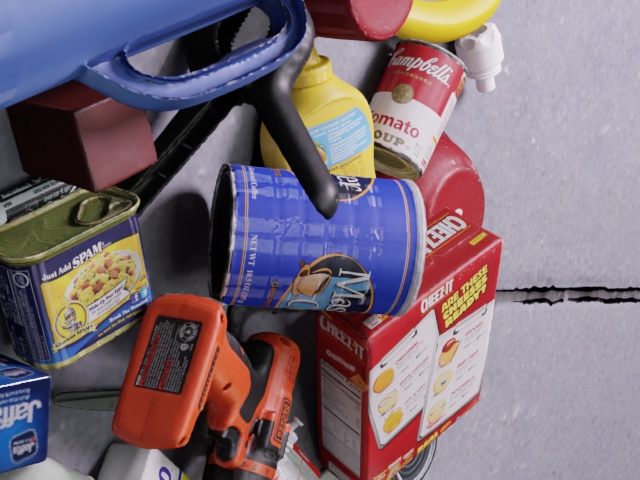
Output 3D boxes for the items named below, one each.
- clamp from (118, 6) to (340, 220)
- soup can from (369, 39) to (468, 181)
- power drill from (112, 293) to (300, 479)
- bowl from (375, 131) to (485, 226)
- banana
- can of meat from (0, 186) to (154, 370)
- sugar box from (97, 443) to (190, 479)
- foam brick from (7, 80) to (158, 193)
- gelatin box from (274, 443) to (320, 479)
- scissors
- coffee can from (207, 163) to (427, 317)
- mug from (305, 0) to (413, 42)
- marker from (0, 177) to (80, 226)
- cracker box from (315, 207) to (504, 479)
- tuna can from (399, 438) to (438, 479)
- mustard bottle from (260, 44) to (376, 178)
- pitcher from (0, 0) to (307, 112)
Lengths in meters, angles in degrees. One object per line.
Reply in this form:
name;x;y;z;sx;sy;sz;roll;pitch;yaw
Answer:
clamp;-0.063;-0.104;0.730;0.036;0.165;0.210;42;45;-60
soup can;0.076;-0.110;0.911;0.068;0.069;0.102;38;73;-48
power drill;-0.077;0.132;0.753;0.187;0.057;0.184;56;43;-61
bowl;0.104;-0.026;0.982;0.161;0.055;0.162;-19;115;-46
banana;0.116;-0.213;0.954;0.197;0.037;0.069;-39;105;-38
can of meat;-0.159;0.023;0.690;0.101;0.058;0.084;-32;126;-39
sugar box;-0.111;0.235;0.805;0.176;0.048;0.093;59;37;-45
foam brick;-0.147;-0.068;0.657;0.051;0.078;0.053;-31;123;-38
gelatin box;-0.033;0.218;0.897;0.073;0.030;0.089;55;36;-42
scissors;-0.110;0.104;0.805;0.201;0.016;0.096;35;73;-49
coffee can;-0.005;0.001;0.777;0.140;0.103;0.103;4;100;-14
mug;0.024;-0.202;0.810;0.117;0.082;0.093;-54;136;-23
marker;-0.169;-0.036;0.687;0.120;0.020;0.020;-32;124;-39
cracker box;0.073;0.100;0.926;0.164;0.072;0.214;-34;141;-31
tuna can;0.078;0.202;1.040;0.085;0.034;0.086;-18;115;-45
mustard bottle;0.000;-0.068;0.843;0.096;0.058;0.191;-26;122;-27
pitcher;-0.126;-0.152;0.610;0.242;0.149;0.145;-35;137;-34
